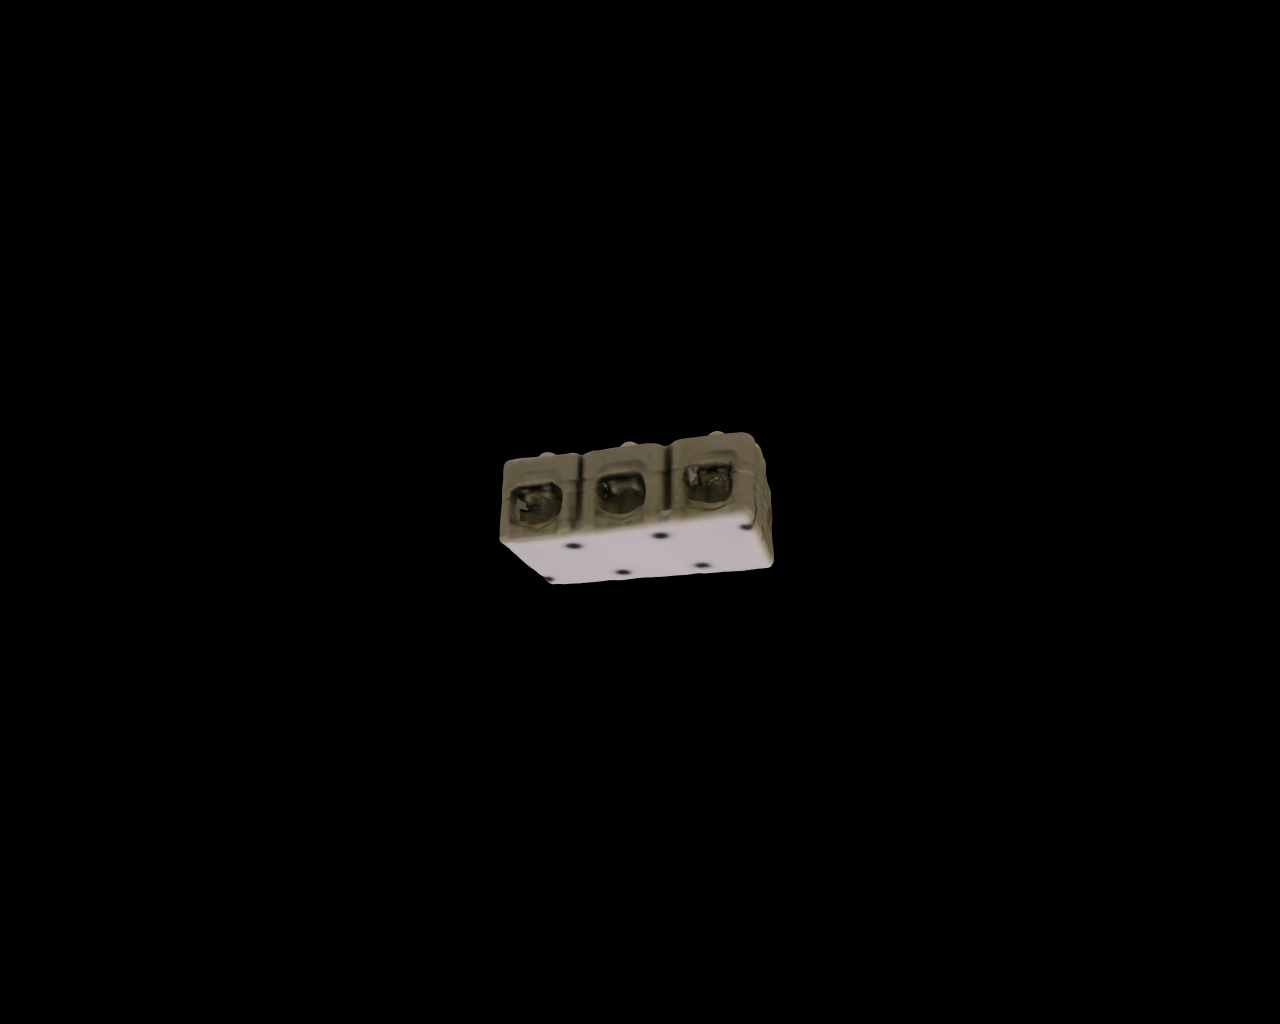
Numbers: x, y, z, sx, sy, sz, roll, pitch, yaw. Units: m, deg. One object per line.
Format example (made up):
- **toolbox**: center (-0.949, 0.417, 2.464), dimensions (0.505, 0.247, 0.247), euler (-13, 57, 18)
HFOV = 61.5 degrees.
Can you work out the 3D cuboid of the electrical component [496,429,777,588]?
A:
- **electrical component**: center (0.001, -0.003, 0.650), dimensions (0.150, 0.062, 0.089), euler (-6, -23, 14)
